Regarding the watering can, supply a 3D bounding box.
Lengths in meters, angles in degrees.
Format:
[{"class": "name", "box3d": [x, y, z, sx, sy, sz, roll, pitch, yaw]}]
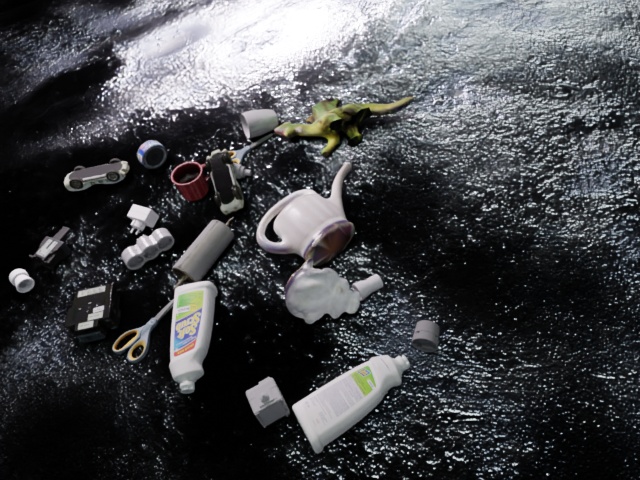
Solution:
[{"class": "watering can", "box3d": [0.004, -0.067, 1.325, 0.351, 0.101, 0.227, -36, 55, -17]}]

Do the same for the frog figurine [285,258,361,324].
[{"class": "frog figurine", "box3d": [0.005, 0.131, 1.165, 0.161, 0.122, 0.137, 30, 95, 21]}]

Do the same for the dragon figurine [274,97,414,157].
[{"class": "dragon figurine", "box3d": [0.059, -0.390, 1.584, 0.412, 0.119, 0.247, -25, 44, -11]}]
